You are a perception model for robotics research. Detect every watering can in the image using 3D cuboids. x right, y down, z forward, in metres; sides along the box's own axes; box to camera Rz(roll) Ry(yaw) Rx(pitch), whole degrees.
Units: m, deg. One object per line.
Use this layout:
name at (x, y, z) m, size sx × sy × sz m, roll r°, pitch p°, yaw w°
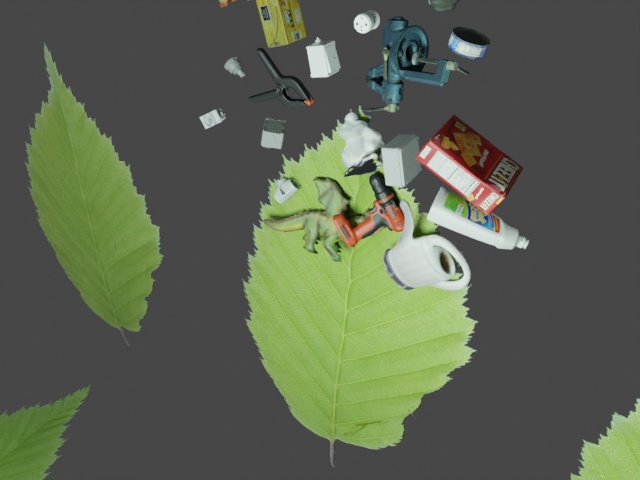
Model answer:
watering can at (0.268, 0.032, 1.438) m, size 0.222 × 0.106 × 0.344 m, roll -24°, pitch 120°, yaw 42°

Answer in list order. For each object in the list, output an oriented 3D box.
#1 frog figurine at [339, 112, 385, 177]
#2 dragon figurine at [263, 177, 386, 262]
frog figurine at (0.108, -0.262, 1.401) m, size 0.135 × 0.123 × 0.162 m, roll -45°, pitch 52°, yaw 53°
dragon figurine at (0.005, -0.081, 1.602) m, size 0.412 × 0.123 × 0.239 m, roll 22°, pitch 112°, yaw 21°
